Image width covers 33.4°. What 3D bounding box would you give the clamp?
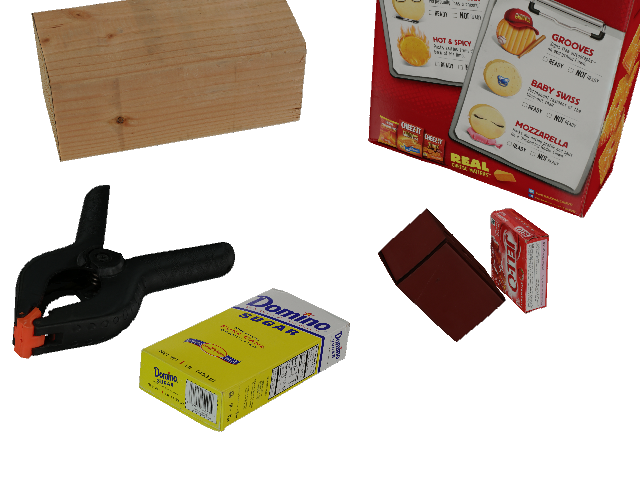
[{"bbox_3d":[-0.151,0.017,0.711,0.120,0.039,0.171,25,33,25],"label":"clamp"}]

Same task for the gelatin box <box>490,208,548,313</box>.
[{"bbox_3d":[0.208,0.020,1.124,0.030,0.089,0.073,-14,30,-16],"label":"gelatin box"}]

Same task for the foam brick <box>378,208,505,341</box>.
[{"bbox_3d":[0.091,0.027,0.801,0.078,0.051,0.053,43,11,-29],"label":"foam brick"}]

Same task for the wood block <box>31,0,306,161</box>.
[{"bbox_3d":[-0.124,-0.142,0.888,0.205,0.090,0.091,-11,-37,-15],"label":"wood block"}]

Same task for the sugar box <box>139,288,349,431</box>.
[{"bbox_3d":[-0.062,0.098,0.928,0.093,0.048,0.175,23,31,30],"label":"sugar box"}]

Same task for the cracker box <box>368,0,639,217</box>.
[{"bbox_3d":[0.121,-0.137,0.680,0.164,0.214,0.072,22,46,21],"label":"cracker box"}]
